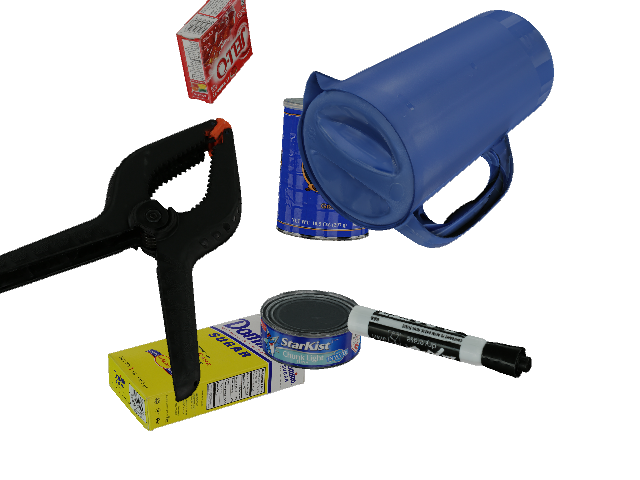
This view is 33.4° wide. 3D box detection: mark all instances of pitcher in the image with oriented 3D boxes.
[{"bbox_3d":[0.111,-0.111,0.969,0.145,0.149,0.242,22,43,38],"label":"pitcher"}]

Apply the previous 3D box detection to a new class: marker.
[{"bbox_3d":[0.073,0.063,0.667,0.121,0.020,0.020,13,6,29],"label":"marker"}]

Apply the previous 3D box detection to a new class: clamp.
[{"bbox_3d":[-0.107,0.002,0.723,0.164,0.209,0.036,32,-32,11],"label":"clamp"}]

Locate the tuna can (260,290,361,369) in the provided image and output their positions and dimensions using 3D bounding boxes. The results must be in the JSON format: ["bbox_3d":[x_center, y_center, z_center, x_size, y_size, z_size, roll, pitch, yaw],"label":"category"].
[{"bbox_3d":[-0.008,0.074,0.891,0.086,0.034,0.086,2,22,-1],"label":"tuna can"}]

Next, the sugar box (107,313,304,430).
[{"bbox_3d":[-0.112,0.127,1.066,0.175,0.048,0.093,-16,32,-30],"label":"sugar box"}]

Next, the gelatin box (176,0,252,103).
[{"bbox_3d":[-0.098,-0.186,1.014,0.030,0.073,0.089,15,47,20],"label":"gelatin box"}]

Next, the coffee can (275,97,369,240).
[{"bbox_3d":[0.007,-0.079,1.149,0.103,0.140,0.103,4,12,-1],"label":"coffee can"}]
